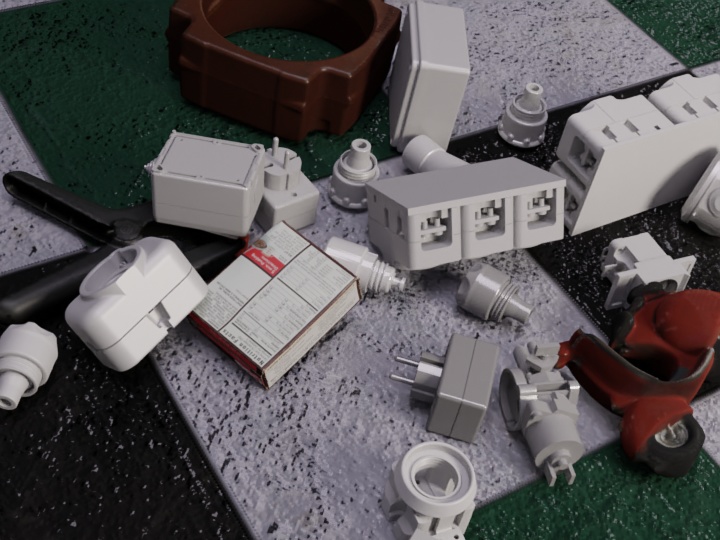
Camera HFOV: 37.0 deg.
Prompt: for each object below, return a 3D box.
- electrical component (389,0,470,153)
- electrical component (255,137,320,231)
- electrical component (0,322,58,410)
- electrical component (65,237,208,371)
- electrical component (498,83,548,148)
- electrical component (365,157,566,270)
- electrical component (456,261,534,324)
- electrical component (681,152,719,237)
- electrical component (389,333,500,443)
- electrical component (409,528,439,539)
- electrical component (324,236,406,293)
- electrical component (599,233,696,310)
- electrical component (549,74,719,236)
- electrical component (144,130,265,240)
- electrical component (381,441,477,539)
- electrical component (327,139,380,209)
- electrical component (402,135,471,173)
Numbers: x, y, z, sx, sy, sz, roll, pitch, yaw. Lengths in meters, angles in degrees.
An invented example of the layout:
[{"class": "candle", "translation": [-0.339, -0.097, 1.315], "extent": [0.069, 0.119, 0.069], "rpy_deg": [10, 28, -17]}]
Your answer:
[{"class": "electrical component", "translation": [0.066, -0.185, 1.044], "extent": [0.056, 0.108, 0.108], "rpy_deg": [7, 46, -7]}, {"class": "electrical component", "translation": [-0.072, -0.081, 0.941], "extent": [0.047, 0.076, 0.065], "rpy_deg": [-23, 55, -28]}, {"class": "electrical component", "translation": [-0.249, 0.072, 0.786], "extent": [0.043, 0.043, 0.062], "rpy_deg": [11, 47, -1]}, {"class": "electrical component", "translation": [-0.171, 0.021, 0.814], "extent": [0.095, 0.059, 0.054], "rpy_deg": [-46, 29, -22]}, {"class": "electrical component", "translation": [0.166, -0.156, 1.066], "extent": [0.048, 0.062, 0.048], "rpy_deg": [5, 46, -5]}, {"class": "electrical component", "translation": [0.091, -0.048, 0.935], "extent": [0.150, 0.061, 0.089], "rpy_deg": [-12, 22, -20]}, {"class": "electrical component", "translation": [0.115, 0.024, 0.901], "extent": [0.062, 0.043, 0.043], "rpy_deg": [29, 49, 15]}, {"class": "electrical component", "translation": [0.341, -0.071, 1.009], "extent": [0.051, 0.080, 0.080], "rpy_deg": [33, 50, 13]}, {"class": "electrical component", "translation": [0.061, 0.085, 0.830], "extent": [0.077, 0.047, 0.065], "rpy_deg": [16, 46, 4]}, {"class": "electrical component", "translation": [0.041, 0.210, 0.710], "extent": [0.066, 0.048, 0.055], "rpy_deg": [26, 40, 14]}, {"class": "electrical component", "translation": [0.000, 0.000, 0.903], "extent": [0.078, 0.040, 0.040], "rpy_deg": [19, 47, 7]}, {"class": "electrical component", "translation": [0.249, 0.002, 0.948], "extent": [0.081, 0.042, 0.063], "rpy_deg": [-11, 49, -21]}, {"class": "electrical component", "translation": [0.268, -0.113, 1.016], "extent": [0.186, 0.105, 0.060], "rpy_deg": [-18, 53, -25]}, {"class": "electrical component", "translation": [-0.131, -0.070, 0.891], "extent": [0.096, 0.061, 0.061], "rpy_deg": [10, 41, 4]}, {"class": "electrical component", "translation": [0.050, 0.157, 0.753], "extent": [0.058, 0.057, 0.078], "rpy_deg": [-12, 51, -21]}, {"class": "electrical component", "translation": [-0.003, -0.090, 0.972], "extent": [0.048, 0.062, 0.048], "rpy_deg": [5, 46, -6]}, {"class": "electrical component", "translation": [0.071, -0.097, 1.009], "extent": [0.044, 0.044, 0.065], "rpy_deg": [-25, 52, -30]}]
